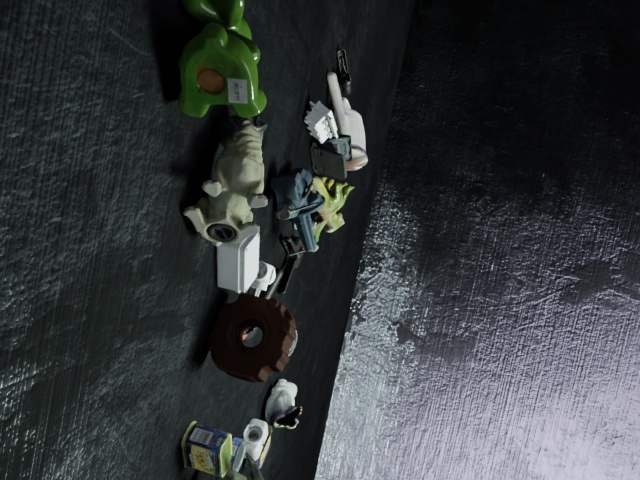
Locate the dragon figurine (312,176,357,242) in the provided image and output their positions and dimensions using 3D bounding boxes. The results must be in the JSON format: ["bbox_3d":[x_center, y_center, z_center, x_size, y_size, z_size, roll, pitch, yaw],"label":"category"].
[{"bbox_3d":[0.005,-0.081,1.615,0.411,0.123,0.241,-4,115,-69],"label":"dragon figurine"}]

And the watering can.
[{"bbox_3d":[0.077,-0.351,1.603,0.343,0.104,0.228,44,38,-68],"label":"watering can"}]

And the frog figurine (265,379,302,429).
[{"bbox_3d":[-0.125,0.508,1.642,0.163,0.123,0.134,-119,-164,-49],"label":"frog figurine"}]
